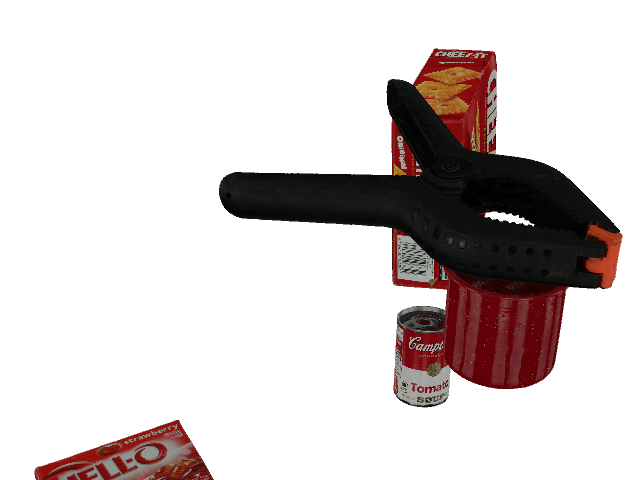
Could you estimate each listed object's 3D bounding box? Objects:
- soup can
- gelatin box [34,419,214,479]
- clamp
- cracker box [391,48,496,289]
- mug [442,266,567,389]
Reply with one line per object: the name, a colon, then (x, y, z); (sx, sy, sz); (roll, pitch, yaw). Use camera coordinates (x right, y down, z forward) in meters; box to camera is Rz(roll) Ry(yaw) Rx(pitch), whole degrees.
soup can: (0.122, 0.138, 1.267); (0.068, 0.102, 0.068); (1, 22, -1)
gelatin box: (-0.107, 0.142, 0.594); (0.089, 0.030, 0.073); (-16, 28, -20)
clamp: (0.060, -0.023, 0.580); (0.164, 0.036, 0.210); (-30, 44, -32)
cracker box: (0.121, -0.074, 1.010); (0.072, 0.164, 0.213); (5, 27, 15)
mug: (0.126, 0.046, 0.769); (0.093, 0.081, 0.117); (-9, 30, -19)
